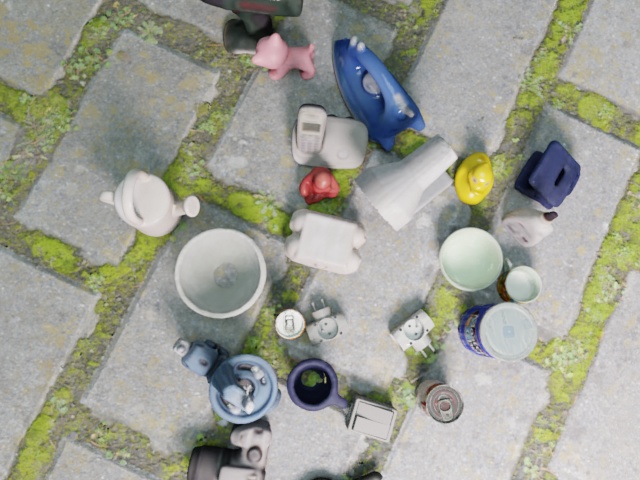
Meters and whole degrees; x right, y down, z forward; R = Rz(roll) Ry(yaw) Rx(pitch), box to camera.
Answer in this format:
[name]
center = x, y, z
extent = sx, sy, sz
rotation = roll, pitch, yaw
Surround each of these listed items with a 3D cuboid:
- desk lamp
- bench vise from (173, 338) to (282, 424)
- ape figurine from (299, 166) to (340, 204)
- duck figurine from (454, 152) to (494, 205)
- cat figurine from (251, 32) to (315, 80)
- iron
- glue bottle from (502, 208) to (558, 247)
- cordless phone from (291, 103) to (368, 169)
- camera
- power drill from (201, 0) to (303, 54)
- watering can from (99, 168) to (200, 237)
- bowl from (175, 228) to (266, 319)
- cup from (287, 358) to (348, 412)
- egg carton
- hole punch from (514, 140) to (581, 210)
[desk lamp]
center = 0.160, -0.108, 1.046
extent = 0.203, 0.213, 0.118
rotation = -39, 86, -7
[bench vise]
center = -0.167, 0.247, 0.979
extent = 0.207, 0.219, 0.121
rotation = 15, 82, -1
[ape figurine]
center = 0.001, -0.109, 1.099
extent = 0.078, 0.092, 0.076
rotation = 18, 82, 0
[duck figurine]
center = 0.311, -0.127, 1.121
extent = 0.077, 0.086, 0.105
rotation = 16, 82, -1
[cat figurine]
center = -0.070, -0.363, 1.115
extent = 0.128, 0.117, 0.067
rotation = -6, 83, -4
[iron]
center = 0.102, -0.310, 1.106
extent = 0.119, 0.141, 0.258
rotation = -34, 85, -7
[glue bottle]
center = 0.401, -0.032, 1.070
extent = 0.037, 0.173, 0.078
rotation = -39, 86, -7
[cordless phone]
center = 0.020, -0.199, 1.065
extent = 0.147, 0.185, 0.094
rotation = 2, 82, -3
[camera]
center = -0.162, 0.394, 1.020
extent = 0.137, 0.100, 0.143
rotation = 9, 82, -2
[power drill]
center = -0.147, -0.430, 1.074
extent = 0.229, 0.208, 0.076
rotation = 0, 82, -3
[watering can]
center = -0.306, -0.071, 1.026
extent = 0.173, 0.194, 0.101
rotation = -14, 83, -5
[bowl]
center = -0.183, 0.064, 1.075
extent = 0.167, 0.074, 0.167
rotation = 0, 82, -3
[cup]
center = -0.003, 0.267, 1.048
extent = 0.117, 0.095, 0.092
rotation = 31, 82, 1
[egg carton]
center = 0.010, 0.004, 1.096
extent = 0.150, 0.069, 0.107
rotation = 13, 82, -1
[hole punch]
center = 0.458, -0.128, 1.127
extent = 0.101, 0.091, 0.109
rotation = 32, 82, 2
